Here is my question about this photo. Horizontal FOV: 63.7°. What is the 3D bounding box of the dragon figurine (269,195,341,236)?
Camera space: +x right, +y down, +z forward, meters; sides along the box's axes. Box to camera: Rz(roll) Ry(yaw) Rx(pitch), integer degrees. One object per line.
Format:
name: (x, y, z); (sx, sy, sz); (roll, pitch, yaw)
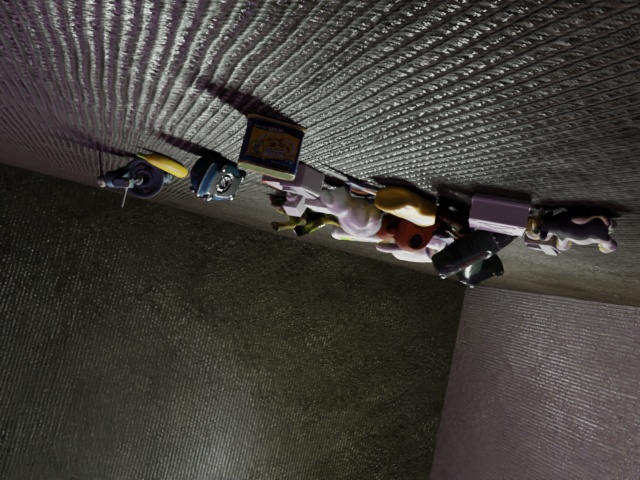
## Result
dragon figurine: (0.005, -0.081, 1.610); (0.411, 0.121, 0.244); (13, -167, 23)

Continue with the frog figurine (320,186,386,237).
frog figurine: (0.074, -0.068, 1.265); (0.159, 0.121, 0.139); (3, -159, -39)

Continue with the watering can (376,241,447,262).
watering can: (0.334, 0.014, 1.680); (0.224, 0.104, 0.349); (4, -174, 39)
